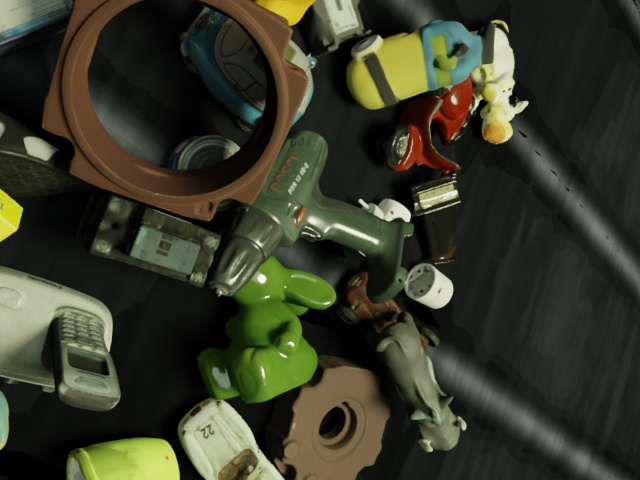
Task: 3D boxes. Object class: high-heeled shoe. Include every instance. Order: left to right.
[{"bbox_3d":[-0.322,-0.126,0.469,0.248,0.086,0.145,16,55,-49],"label":"high-heeled shoe"}]

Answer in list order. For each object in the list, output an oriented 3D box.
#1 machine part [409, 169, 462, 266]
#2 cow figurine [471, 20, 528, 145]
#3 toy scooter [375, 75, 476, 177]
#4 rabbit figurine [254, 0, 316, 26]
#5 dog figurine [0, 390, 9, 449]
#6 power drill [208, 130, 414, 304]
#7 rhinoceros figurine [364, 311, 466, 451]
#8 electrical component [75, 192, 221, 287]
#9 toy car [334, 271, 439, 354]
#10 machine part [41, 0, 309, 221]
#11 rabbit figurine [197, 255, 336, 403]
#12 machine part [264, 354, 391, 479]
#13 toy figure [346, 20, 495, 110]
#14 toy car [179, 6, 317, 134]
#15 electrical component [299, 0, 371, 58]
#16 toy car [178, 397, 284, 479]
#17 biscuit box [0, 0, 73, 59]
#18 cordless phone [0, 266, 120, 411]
[{"bbox_3d":[0.168,-0.027,0.762,0.084,0.039,0.138,-23,122,-8],"label":"machine part"},{"bbox_3d":[0.259,-0.232,0.797,0.098,0.068,0.167,-34,113,-29],"label":"cow figurine"},{"bbox_3d":[0.163,-0.152,0.741,0.135,0.075,0.184,39,79,-29],"label":"toy scooter"},{"bbox_3d":[-0.059,-0.298,0.526,0.173,0.162,0.121,-1,92,-38],"label":"rabbit figurine"},{"bbox_3d":[-0.314,0.214,0.411,0.108,0.219,0.191,32,80,-34],"label":"dog figurine"},{"bbox_3d":[-0.001,-0.002,0.610,0.207,0.086,0.232,24,57,-13],"label":"power drill"},{"bbox_3d":[0.127,0.183,0.690,0.073,0.112,0.190,-28,108,-7],"label":"rhinoceros figurine"},{"bbox_3d":[-0.167,-0.001,0.523,0.115,0.134,0.058,20,87,-30],"label":"electrical component"},{"bbox_3d":[0.101,0.122,0.751,0.089,0.053,0.202,-48,116,-21],"label":"toy car"},{"bbox_3d":[-0.127,-0.131,0.485,0.201,0.087,0.201,20,110,-23],"label":"machine part"},{"bbox_3d":[-0.059,0.082,0.614,0.159,0.121,0.170,-10,86,-34],"label":"rabbit figurine"},{"bbox_3d":[0.015,0.239,0.709,0.179,0.056,0.179,-4,98,-32],"label":"machine part"},{"bbox_3d":[0.120,-0.216,0.659,0.180,0.082,0.089,-6,79,11],"label":"toy figure"},{"bbox_3d":[-0.064,-0.188,0.582,0.161,0.103,0.109,41,74,-30],"label":"toy car"},{"bbox_3d":[0.006,-0.288,0.643,0.075,0.048,0.119,-35,112,-23],"label":"electrical component"},{"bbox_3d":[-0.098,0.275,0.644,0.073,0.056,0.201,-36,112,-23],"label":"toy car"},{"bbox_3d":[-0.227,-0.237,0.499,0.203,0.063,0.059,-36,112,-24],"label":"biscuit box"},{"bbox_3d":[-0.247,0.093,0.456,0.146,0.184,0.088,27,86,-31],"label":"cordless phone"}]
